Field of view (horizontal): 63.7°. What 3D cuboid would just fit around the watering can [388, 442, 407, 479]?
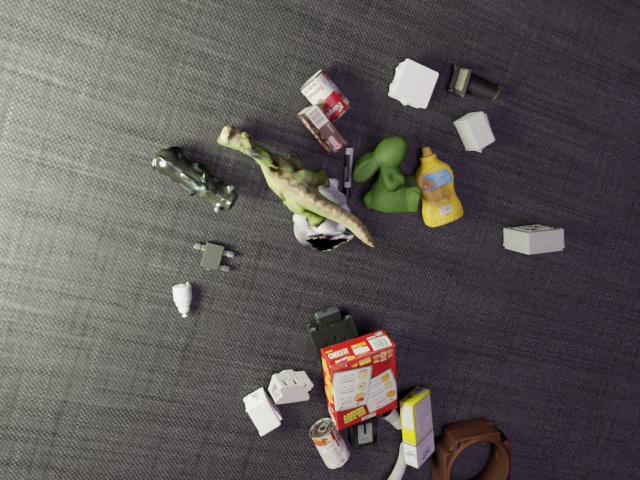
[{"bbox_3d":[0.175,0.718,1.337,0.225,0.103,0.348,-12,88,-12],"label":"watering can"}]

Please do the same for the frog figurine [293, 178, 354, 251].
[{"bbox_3d":[0.004,-0.060,1.190,0.137,0.120,0.162,-8,65,-4],"label":"frog figurine"}]

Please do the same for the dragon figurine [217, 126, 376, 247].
[{"bbox_3d":[-0.072,-0.126,1.036,0.240,0.416,0.122,27,98,-52],"label":"dragon figurine"}]
